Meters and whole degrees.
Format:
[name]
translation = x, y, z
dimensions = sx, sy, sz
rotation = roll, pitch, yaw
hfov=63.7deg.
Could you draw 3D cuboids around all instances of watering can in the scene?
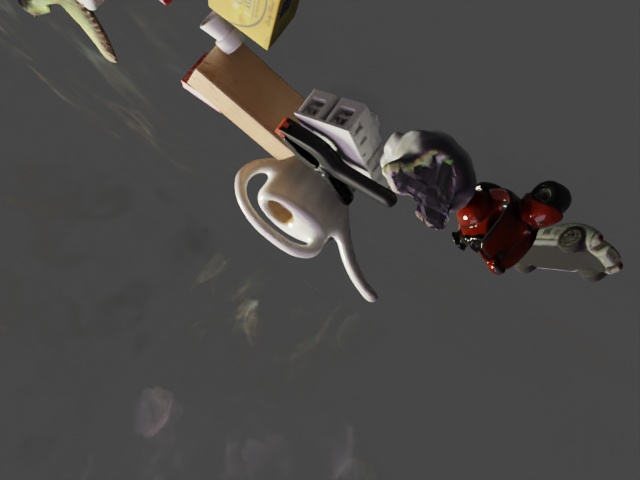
[watering can]
translation = 0.003, -0.050, 0.992
dimensions = 0.346, 0.229, 0.102
rotation = 37, 148, -9

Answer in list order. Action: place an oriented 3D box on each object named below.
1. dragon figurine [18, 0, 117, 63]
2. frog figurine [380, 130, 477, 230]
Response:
[dragon figurine]
translation = -0.444, -0.470, 0.877
dimensions = 0.243, 0.124, 0.403
rotation = 12, 157, 41
[frog figurine]
translation = 0.152, -0.104, 0.739
dimensions = 0.137, 0.121, 0.162
rotation = 27, -157, -3
